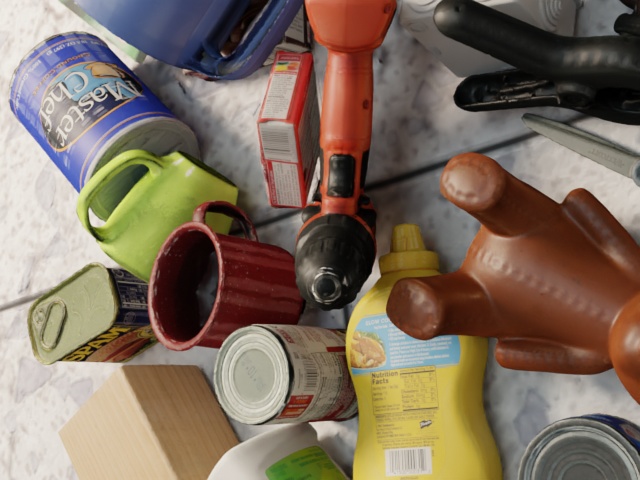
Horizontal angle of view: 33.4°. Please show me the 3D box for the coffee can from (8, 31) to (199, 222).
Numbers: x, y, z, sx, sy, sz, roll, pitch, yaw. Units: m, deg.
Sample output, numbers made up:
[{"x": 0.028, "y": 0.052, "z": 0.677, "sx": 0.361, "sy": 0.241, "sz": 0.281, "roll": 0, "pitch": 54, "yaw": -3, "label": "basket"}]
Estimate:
[{"x": -0.180, "y": -0.094, "z": 0.885, "sx": 0.140, "sy": 0.102, "sz": 0.103, "roll": 45, "pitch": 110, "yaw": 32, "label": "coffee can"}]

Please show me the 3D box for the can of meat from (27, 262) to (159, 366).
[{"x": -0.173, "y": 0.063, "z": 0.871, "sx": 0.102, "sy": 0.083, "sz": 0.057, "roll": -31, "pitch": 67, "yaw": 29, "label": "can of meat"}]

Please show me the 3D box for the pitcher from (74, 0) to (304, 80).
[{"x": -0.062, "y": -0.242, "z": 0.748, "sx": 0.243, "sy": 0.149, "sz": 0.145, "roll": -51, "pitch": 24, "yaw": 23, "label": "pitcher"}]

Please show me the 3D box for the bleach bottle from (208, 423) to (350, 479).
[{"x": 0.033, "y": 0.233, "z": 0.699, "sx": 0.251, "sy": 0.102, "sz": 0.068, "roll": 43, "pitch": 119, "yaw": 26, "label": "bleach bottle"}]

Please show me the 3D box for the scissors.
[{"x": 0.203, "y": -0.019, "z": 0.645, "sx": 0.202, "sy": 0.016, "sz": 0.096, "roll": 13, "pitch": 92, "yaw": 37, "label": "scissors"}]

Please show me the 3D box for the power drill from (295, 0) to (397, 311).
[{"x": 0.013, "y": -0.061, "z": 0.677, "sx": 0.057, "sy": 0.184, "sz": 0.188, "roll": 5, "pitch": 105, "yaw": 1, "label": "power drill"}]

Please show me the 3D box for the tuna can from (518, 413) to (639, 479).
[{"x": 0.163, "y": 0.148, "z": 0.641, "sx": 0.086, "sy": 0.033, "sz": 0.086, "roll": -5, "pitch": 82, "yaw": 36, "label": "tuna can"}]

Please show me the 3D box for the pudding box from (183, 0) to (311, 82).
[{"x": -0.060, "y": -0.182, "z": 0.846, "sx": 0.114, "sy": 0.039, "sz": 0.090, "roll": -9, "pitch": 79, "yaw": 36, "label": "pudding box"}]

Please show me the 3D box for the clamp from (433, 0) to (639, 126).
[{"x": 0.152, "y": -0.097, "z": 0.652, "sx": 0.171, "sy": 0.120, "sz": 0.039, "roll": 17, "pitch": 81, "yaw": 10, "label": "clamp"}]

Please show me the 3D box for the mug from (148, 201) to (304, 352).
[{"x": -0.067, "y": 0.027, "z": 0.779, "sx": 0.093, "sy": 0.081, "sz": 0.117, "roll": -28, "pitch": 60, "yaw": 42, "label": "mug"}]

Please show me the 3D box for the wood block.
[{"x": -0.100, "y": 0.202, "z": 0.796, "sx": 0.091, "sy": 0.090, "sz": 0.206, "roll": -46, "pitch": 61, "yaw": 23, "label": "wood block"}]

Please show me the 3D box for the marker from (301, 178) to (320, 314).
[{"x": -0.005, "y": 0.001, "z": 0.795, "sx": 0.020, "sy": 0.020, "sz": 0.121, "roll": 21, "pitch": 97, "yaw": 36, "label": "marker"}]

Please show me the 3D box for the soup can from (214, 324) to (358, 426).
[{"x": -0.016, "y": 0.094, "z": 0.739, "sx": 0.069, "sy": 0.102, "sz": 0.068, "roll": -5, "pitch": 81, "yaw": 36, "label": "soup can"}]

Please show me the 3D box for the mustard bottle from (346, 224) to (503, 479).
[{"x": 0.065, "y": 0.084, "z": 0.707, "sx": 0.096, "sy": 0.058, "sz": 0.191, "roll": -10, "pitch": 78, "yaw": 31, "label": "mustard bottle"}]

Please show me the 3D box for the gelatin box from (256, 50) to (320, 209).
[{"x": -0.021, "y": -0.077, "z": 0.759, "sx": 0.030, "sy": 0.089, "sz": 0.073, "roll": 5, "pitch": 51, "yaw": 9, "label": "gelatin box"}]
